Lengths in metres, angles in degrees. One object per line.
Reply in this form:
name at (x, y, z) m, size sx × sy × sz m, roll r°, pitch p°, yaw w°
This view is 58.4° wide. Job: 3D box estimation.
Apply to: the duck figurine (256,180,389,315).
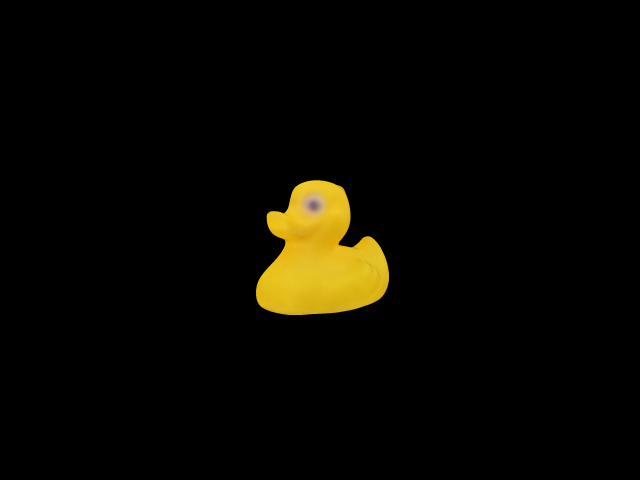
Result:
duck figurine at (0.004, 0.001, 0.400) m, size 0.105 × 0.086 × 0.077 m, roll -5°, pitch 8°, yaw -40°
